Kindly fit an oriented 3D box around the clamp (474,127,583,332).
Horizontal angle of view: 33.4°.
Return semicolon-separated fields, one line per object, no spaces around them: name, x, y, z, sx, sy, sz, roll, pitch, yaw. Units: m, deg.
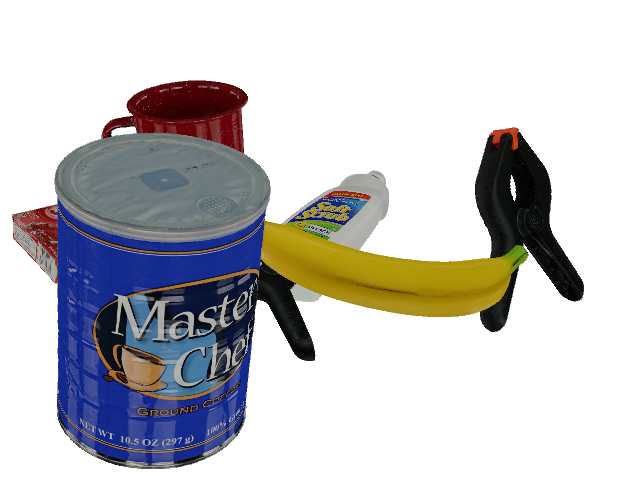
clamp;0.165;-0.007;0.916;0.120;0.171;0.039;-27;11;-40

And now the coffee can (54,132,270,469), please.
coffee can;-0.083;0.029;0.545;0.102;0.140;0.103;6;30;-3

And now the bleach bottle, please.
bleach bottle;0.011;-0.020;1.329;0.103;0.068;0.250;13;36;23

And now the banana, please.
banana;0.041;0.021;0.719;0.198;0.037;0.069;7;25;3

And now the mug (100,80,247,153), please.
mug;-0.113;-0.071;0.837;0.117;0.081;0.093;-4;27;-4

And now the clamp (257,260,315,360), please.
clamp;-0.043;0.041;1.060;0.210;0.036;0.164;18;38;24

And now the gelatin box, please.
gelatin box;-0.235;-0.002;0.995;0.073;0.030;0.089;-17;40;-36
